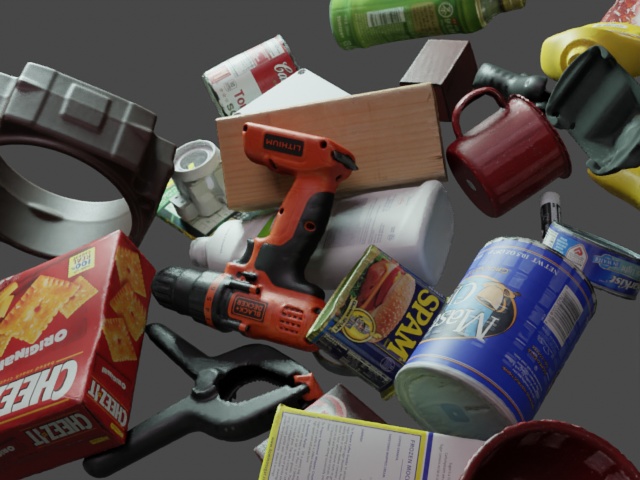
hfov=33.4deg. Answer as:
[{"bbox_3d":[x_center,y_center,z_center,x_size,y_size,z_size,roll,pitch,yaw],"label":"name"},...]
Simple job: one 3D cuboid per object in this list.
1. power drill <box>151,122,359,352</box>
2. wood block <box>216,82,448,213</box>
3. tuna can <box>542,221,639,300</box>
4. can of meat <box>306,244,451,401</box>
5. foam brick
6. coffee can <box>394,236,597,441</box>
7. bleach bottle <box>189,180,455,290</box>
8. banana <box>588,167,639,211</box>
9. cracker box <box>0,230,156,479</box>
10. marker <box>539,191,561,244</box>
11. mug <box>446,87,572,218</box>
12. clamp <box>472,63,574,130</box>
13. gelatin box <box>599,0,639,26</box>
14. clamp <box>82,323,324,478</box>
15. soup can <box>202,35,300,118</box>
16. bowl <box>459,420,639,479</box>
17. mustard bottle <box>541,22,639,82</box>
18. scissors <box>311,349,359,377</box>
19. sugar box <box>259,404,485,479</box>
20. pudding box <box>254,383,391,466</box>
[{"bbox_3d":[-0.055,-0.006,0.951,0.185,0.057,0.187,14,87,26],"label":"power drill"},{"bbox_3d":[0.014,-0.087,1.029,0.206,0.091,0.090,-8,-1,9],"label":"wood block"},{"bbox_3d":[0.220,0.016,0.860,0.086,0.085,0.034,31,103,44],"label":"tuna can"},{"bbox_3d":[0.049,0.066,0.877,0.084,0.058,0.102,36,58,-2],"label":"can of meat"},{"bbox_3d":[0.128,-0.170,1.135,0.051,0.053,0.078,9,49,33],"label":"foam brick"},{"bbox_3d":[0.135,0.081,0.816,0.103,0.103,0.140,14,52,36],"label":"coffee can"},{"bbox_3d":[-0.007,0.001,1.005,0.251,0.068,0.102,-3,43,26],"label":"bleach bottle"},{"bbox_3d":[0.287,-0.017,0.903,0.069,0.037,0.198,-16,40,6],"label":"banana"},{"bbox_3d":[-0.246,0.106,0.972,0.164,0.072,0.213,-22,37,19],"label":"cracker box"},{"bbox_3d":[0.204,0.004,0.935,0.020,0.020,0.121,-9,42,17],"label":"marker"},{"bbox_3d":[0.164,-0.083,0.980,0.081,0.117,0.093,-34,14,-5],"label":"mug"},{"bbox_3d":[0.198,-0.144,1.038,0.172,0.120,0.039,30,91,48],"label":"clamp"},{"bbox_3d":[0.345,-0.238,1.124,0.073,0.030,0.089,15,53,36],"label":"gelatin box"},{"bbox_3d":[-0.099,0.139,0.914,0.210,0.036,0.164,-1,46,30],"label":"clamp"},{"bbox_3d":[-0.077,-0.185,1.237,0.102,0.068,0.068,-28,40,-5],"label":"soup can"},{"bbox_3d":[0.144,0.200,0.681,0.162,0.055,0.162,9,63,-18],"label":"bowl"},{"bbox_3d":[0.260,-0.173,1.002,0.096,0.058,0.191,8,15,23],"label":"mustard bottle"},{"bbox_3d":[-0.014,0.066,0.969,0.202,0.016,0.096,22,59,39],"label":"scissors"},{"bbox_3d":[0.046,0.178,0.745,0.176,0.048,0.093,11,60,4],"label":"sugar box"},{"bbox_3d":[0.016,0.172,0.821,0.090,0.039,0.114,-36,42,-17],"label":"pudding box"}]
